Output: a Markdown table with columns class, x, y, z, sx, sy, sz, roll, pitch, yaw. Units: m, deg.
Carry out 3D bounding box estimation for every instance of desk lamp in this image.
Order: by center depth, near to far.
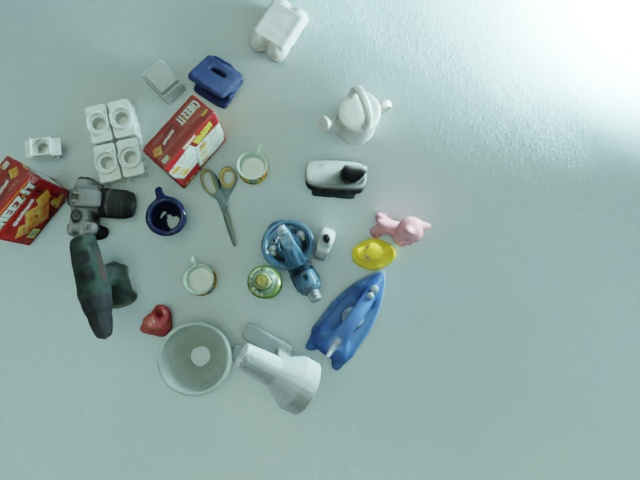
| class | x | y | z | sx | sy | sz | roll | pitch | yaw |
| --- | --- | --- | --- | --- | --- | --- | --- | --- | --- |
| desk lamp | -0.104 | 0.280 | 1.253 | 0.203 | 0.213 | 0.118 | 29 | 84 | 1 |

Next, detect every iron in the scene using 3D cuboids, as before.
| class | x | y | z | sx | sy | sz | roll | pitch | yaw |
| --- | --- | --- | --- | --- | --- | --- | --- | --- | --- |
| iron | 0.078 | 0.171 | 1.308 | 0.118 | 0.141 | 0.258 | 35 | 84 | 2 |

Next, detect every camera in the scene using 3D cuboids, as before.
| class | x | y | z | sx | sy | sz | roll | pitch | yaw |
| --- | --- | --- | --- | --- | --- | --- | --- | --- | --- |
| camera | -0.506 | -0.072 | 1.330 | 0.137 | 0.101 | 0.143 | 4 | 84 | -2 |

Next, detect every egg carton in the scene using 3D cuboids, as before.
| class | x | y | z | sx | sy | sz | roll | pitch | yaw |
| --- | --- | --- | --- | --- | --- | --- | --- | --- | --- |
| egg carton | -0.102 | -0.517 | 1.410 | 0.107 | 0.069 | 0.150 | 30 | 84 | 1 |

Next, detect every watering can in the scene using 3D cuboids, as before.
| class | x | y | z | sx | sy | sz | roll | pitch | yaw |
| --- | --- | --- | --- | --- | --- | --- | --- | --- | --- |
| watering can | 0.084 | -0.289 | 1.331 | 0.173 | 0.194 | 0.101 | -42 | 87 | -6 |

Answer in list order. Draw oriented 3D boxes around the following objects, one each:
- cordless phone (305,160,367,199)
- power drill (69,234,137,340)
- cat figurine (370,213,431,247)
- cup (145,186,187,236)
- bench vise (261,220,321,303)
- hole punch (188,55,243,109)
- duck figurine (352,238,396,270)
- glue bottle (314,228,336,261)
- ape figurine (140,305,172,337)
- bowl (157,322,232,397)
| class | x | y | z | sx | sy | sz | roll | pitch | yaw |
| --- | --- | --- | --- | --- | --- | --- | --- | --- | --- |
| cordless phone | 0.039 | -0.156 | 1.319 | 0.147 | 0.185 | 0.094 | 0 | 84 | -2 |
| power drill | -0.474 | 0.104 | 1.259 | 0.075 | 0.208 | 0.230 | -20 | 85 | -4 |
| cat figurine | 0.189 | -0.028 | 1.346 | 0.128 | 0.117 | 0.067 | 16 | 84 | 0 |
| cup | -0.355 | -0.062 | 1.339 | 0.091 | 0.095 | 0.118 | -18 | 85 | -4 |
| bench vise | -0.046 | 0.034 | 1.278 | 0.207 | 0.219 | 0.121 | 44 | 84 | 3 |
| hole punch | -0.251 | -0.391 | 1.380 | 0.108 | 0.091 | 0.101 | 31 | 84 | 1 |
| duck figurine | 0.130 | 0.031 | 1.353 | 0.104 | 0.086 | 0.077 | -1 | 84 | -2 |
| glue bottle | 0.012 | 0.005 | 1.307 | 0.037 | 0.173 | 0.078 | 18 | 84 | 0 |
| ape figurine | -0.379 | 0.189 | 1.313 | 0.078 | 0.092 | 0.076 | -27 | 85 | -5 |
| bowl | -0.283 | 0.271 | 1.317 | 0.167 | 0.074 | 0.167 | 0 | 84 | -2 |
